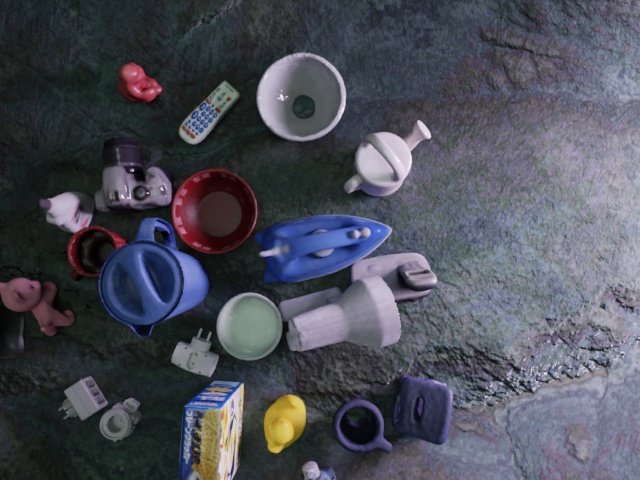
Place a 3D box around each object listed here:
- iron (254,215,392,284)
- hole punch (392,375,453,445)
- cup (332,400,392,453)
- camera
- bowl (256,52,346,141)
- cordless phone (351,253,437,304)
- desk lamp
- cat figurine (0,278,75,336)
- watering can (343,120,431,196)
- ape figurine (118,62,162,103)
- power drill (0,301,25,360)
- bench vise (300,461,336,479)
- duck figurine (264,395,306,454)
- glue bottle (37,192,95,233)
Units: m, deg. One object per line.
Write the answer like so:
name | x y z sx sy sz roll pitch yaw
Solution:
iron | 0.010 0.004 1.036 0.258 0.141 0.119 -14 86 0
hole punch | 0.184 0.308 1.040 0.101 0.091 0.109 10 87 2
cup | 0.079 0.336 1.039 0.117 0.095 0.092 35 88 3
camera | -0.353 -0.123 1.070 0.143 0.101 0.137 -8 87 1
bowl | -0.034 -0.261 1.085 0.167 0.075 0.167 0 87 1
cordless phone | 0.130 0.070 1.008 0.147 0.185 0.094 -11 86 1
desk lamp | 0.028 0.139 0.992 0.203 0.213 0.118 -16 86 0
cat figurine | -0.529 0.118 1.052 0.067 0.118 0.128 -35 87 -1
watering can | 0.116 -0.146 1.016 0.101 0.194 0.173 31 88 3
ape figurine | -0.351 -0.303 1.085 0.076 0.092 0.078 -16 86 0
power drill | -0.610 0.177 1.005 0.075 0.208 0.230 -2 87 1
bench vise | 0.003 0.497 0.969 0.121 0.220 0.207 -36 86 -1
duck figurine | -0.067 0.339 1.046 0.077 0.086 0.105 23 87 3
glue bottle | -0.462 -0.055 1.033 0.037 0.173 0.078 15 87 2
